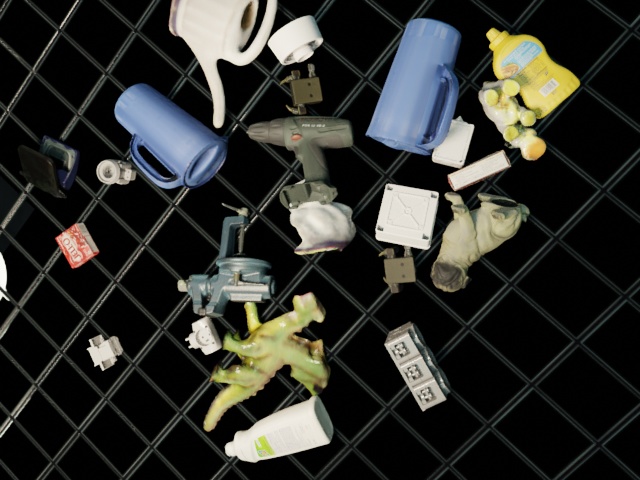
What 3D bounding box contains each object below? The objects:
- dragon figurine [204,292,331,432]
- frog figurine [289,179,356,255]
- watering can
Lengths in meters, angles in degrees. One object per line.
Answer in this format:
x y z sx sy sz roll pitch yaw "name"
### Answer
-0.099 0.281 1.128 0.243 0.124 0.405 19 107 3 "dragon figurine"
0.003 -0.054 1.067 0.138 0.122 0.160 -5 84 -18 "frog figurine"
-0.226 -0.435 1.099 0.225 0.104 0.345 28 100 11 "watering can"
